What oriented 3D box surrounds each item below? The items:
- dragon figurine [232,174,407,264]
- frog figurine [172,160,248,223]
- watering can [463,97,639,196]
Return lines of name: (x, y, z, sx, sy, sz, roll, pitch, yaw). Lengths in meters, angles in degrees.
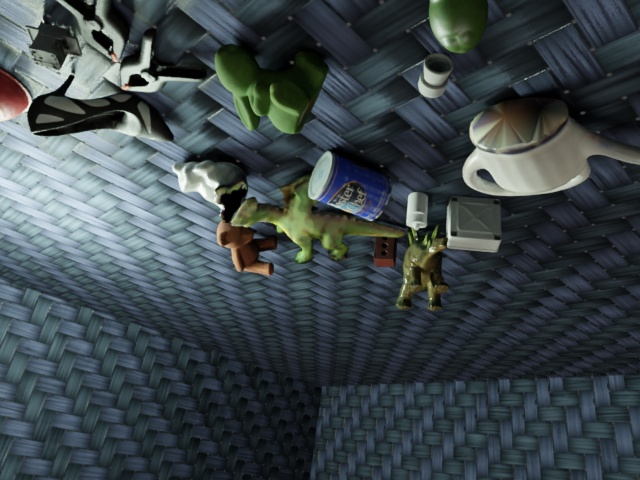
dragon figurine: (0.004, -0.060, 1.196, 0.410, 0.125, 0.237, -8, 146, -1)
frog figurine: (-0.242, -0.133, 1.147, 0.161, 0.123, 0.135, 39, 174, 23)
watering can: (0.398, -0.152, 0.857, 0.346, 0.106, 0.221, -9, 148, 34)
